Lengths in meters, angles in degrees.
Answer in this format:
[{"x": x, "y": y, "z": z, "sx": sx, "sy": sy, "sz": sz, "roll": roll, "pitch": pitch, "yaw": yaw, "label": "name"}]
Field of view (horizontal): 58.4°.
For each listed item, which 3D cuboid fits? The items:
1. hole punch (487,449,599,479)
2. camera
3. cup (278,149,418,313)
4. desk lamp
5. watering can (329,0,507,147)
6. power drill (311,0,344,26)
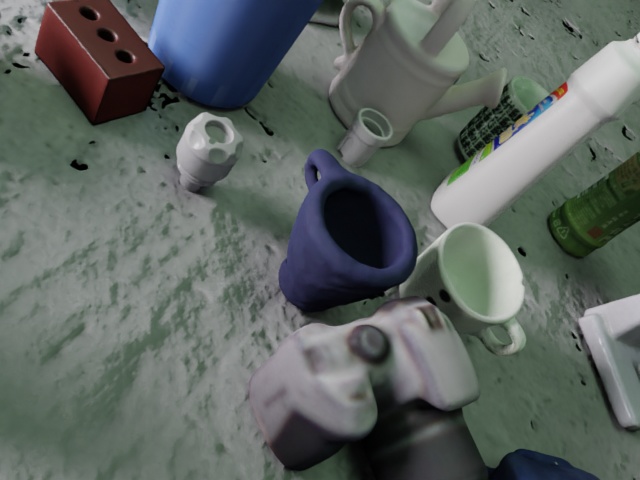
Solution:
[{"x": 0.172, "y": 0.200, "z": 0.401, "sx": 0.109, "sy": 0.091, "sz": 0.101, "roll": 22, "pitch": 48, "yaw": -21, "label": "hole punch"}, {"x": 0.050, "y": 0.115, "z": 0.369, "sx": 0.144, "sy": 0.100, "sz": 0.136, "roll": -5, "pitch": 62, "yaw": -38, "label": "camera"}, {"x": 0.004, "y": 0.002, "z": 0.425, "sx": 0.092, "sy": 0.094, "sz": 0.117, "roll": -11, "pitch": 65, "yaw": -40, "label": "cup"}, {"x": 0.377, "y": 0.060, "z": 0.566, "sx": 0.118, "sy": 0.213, "sz": 0.203, "roll": 13, "pitch": 52, "yaw": -28, "label": "desk lamp"}, {"x": 0.105, "y": -0.189, "z": 0.568, "sx": 0.173, "sy": 0.193, "sz": 0.101, "roll": 16, "pitch": 50, "yaw": -26, "label": "watering can"}, {"x": 0.039, "y": -0.342, "z": 0.624, "sx": 0.230, "sy": 0.208, "sz": 0.075, "roll": -8, "pitch": 63, "yaw": -39, "label": "power drill"}]
